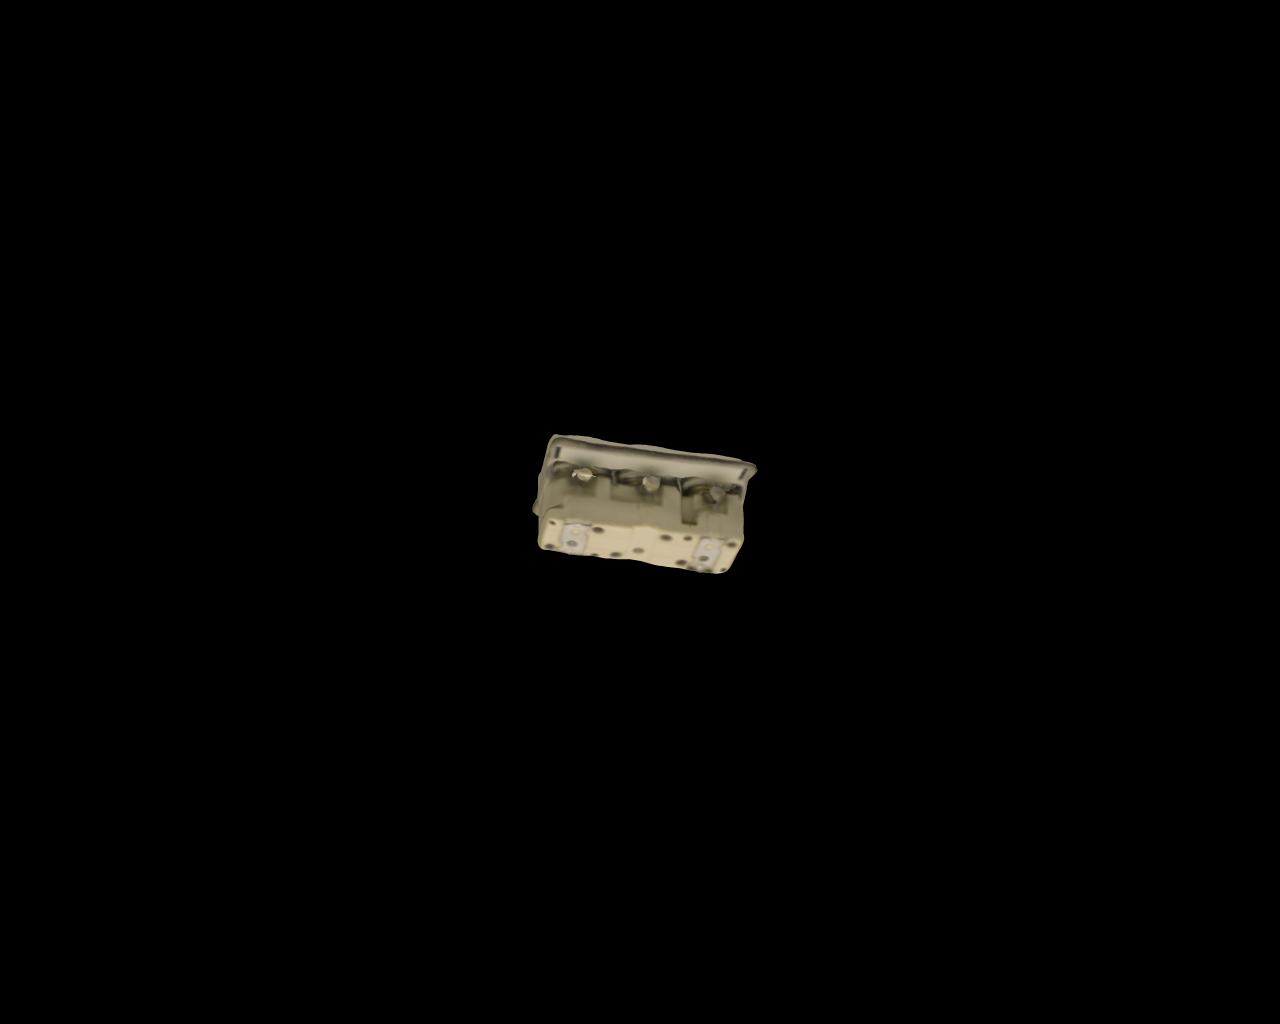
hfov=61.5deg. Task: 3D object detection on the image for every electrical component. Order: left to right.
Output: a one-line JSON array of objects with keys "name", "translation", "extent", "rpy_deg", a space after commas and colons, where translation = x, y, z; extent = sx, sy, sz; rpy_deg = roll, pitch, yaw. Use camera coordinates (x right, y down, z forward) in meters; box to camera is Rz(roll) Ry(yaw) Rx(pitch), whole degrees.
[{"name": "electrical component", "translation": [0.001, -0.003, 0.650], "extent": [0.121, 0.063, 0.078], "rpy_deg": [8, -35, -11]}]
